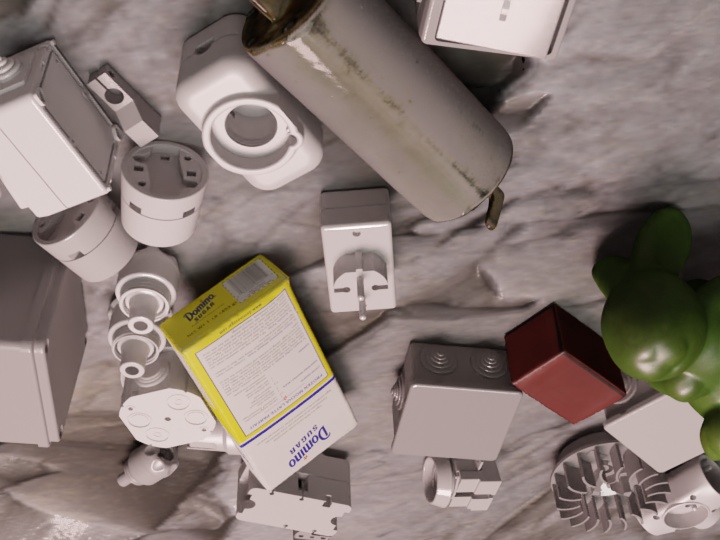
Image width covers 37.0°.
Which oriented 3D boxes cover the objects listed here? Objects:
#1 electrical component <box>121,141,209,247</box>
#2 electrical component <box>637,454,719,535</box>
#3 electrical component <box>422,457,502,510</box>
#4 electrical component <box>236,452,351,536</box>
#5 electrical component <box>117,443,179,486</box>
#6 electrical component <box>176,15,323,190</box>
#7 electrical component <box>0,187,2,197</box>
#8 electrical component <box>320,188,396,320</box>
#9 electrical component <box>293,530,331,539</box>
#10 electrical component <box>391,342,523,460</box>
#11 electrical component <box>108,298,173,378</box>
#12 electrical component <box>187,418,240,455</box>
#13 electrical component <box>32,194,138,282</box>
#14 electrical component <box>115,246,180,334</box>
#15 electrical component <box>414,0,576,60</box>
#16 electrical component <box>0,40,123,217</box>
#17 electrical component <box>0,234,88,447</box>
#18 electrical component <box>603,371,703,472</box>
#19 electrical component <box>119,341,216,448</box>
[{"bbox_3d":[-0.129,-0.048,0.701,0.055,0.055,0.047,8,136,-10],"label":"electrical component"},{"bbox_3d":[0.302,0.211,0.978,0.079,0.044,0.077,31,125,-29],"label":"electrical component"},{"bbox_3d":[0.087,0.183,0.940,0.055,0.048,0.066,2,134,-16],"label":"electrical component"},{"bbox_3d":[-0.057,0.185,0.927,0.089,0.055,0.050,14,131,-16],"label":"electrical component"},{"bbox_3d":[-0.185,0.168,0.920,0.061,0.035,0.035,-34,127,29],"label":"electrical component"},{"bbox_3d":[-0.065,-0.097,0.652,0.054,0.059,0.095,-26,130,21],"label":"electrical component"},{"bbox_3d":[-0.289,-0.043,0.661,0.109,0.056,0.108,45,126,8],"label":"electrical component"},{"bbox_3d":[0.000,0.000,0.738,0.047,0.075,0.083,-4,134,1],"label":"electrical component"},{"bbox_3d":[-0.043,0.223,0.971,0.040,0.046,0.040,-2,134,-2],"label":"electrical component"},{"bbox_3d":[0.074,0.105,0.861,0.100,0.048,0.099,5,133,-8],"label":"electrical component"},{"bbox_3d":[-0.163,0.050,0.788,0.048,0.062,0.048,-1,134,-1],"label":"electrical component"},{"bbox_3d":[-0.118,0.131,0.884,0.046,0.040,0.040,2,134,3],"label":"electrical component"},{"bbox_3d":[-0.182,-0.025,0.721,0.055,0.055,0.047,-22,135,17],"label":"electrical component"},{"bbox_3d":[-0.151,0.017,0.756,0.043,0.062,0.043,-1,134,-1],"label":"electrical component"},{"bbox_3d":[0.070,-0.159,0.598,0.096,0.061,0.061,6,134,-8],"label":"electrical component"},{"bbox_3d":[-0.198,-0.088,0.653,0.061,0.061,0.096,-19,132,15],"label":"electrical component"},{"bbox_3d":[-0.232,0.048,0.751,0.056,0.108,0.108,4,133,-3],"label":"electrical component"},{"bbox_3d":[0.254,0.110,0.875,0.100,0.048,0.100,-34,126,27],"label":"electrical component"},{"bbox_3d":[-0.148,0.097,0.841,0.080,0.051,0.080,-2,134,-2],"label":"electrical component"}]
